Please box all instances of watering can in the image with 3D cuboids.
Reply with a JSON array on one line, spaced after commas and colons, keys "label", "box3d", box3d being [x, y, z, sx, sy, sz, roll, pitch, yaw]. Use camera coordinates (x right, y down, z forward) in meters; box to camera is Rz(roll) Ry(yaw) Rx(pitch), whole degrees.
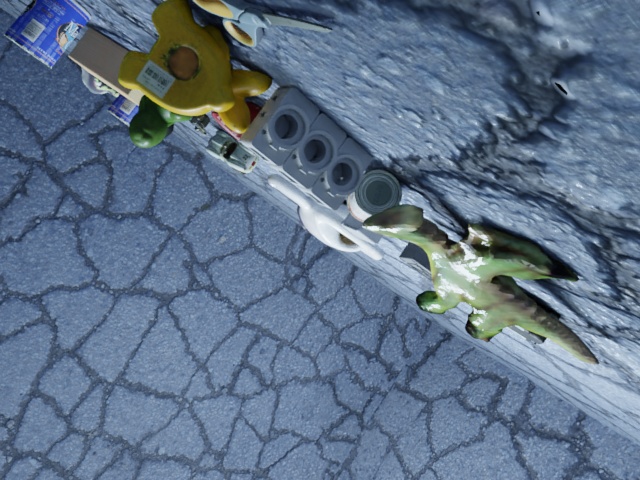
[{"label": "watering can", "box3d": [0.004, -0.061, 1.208, 0.345, 0.104, 0.226, 35, 178, -20]}]

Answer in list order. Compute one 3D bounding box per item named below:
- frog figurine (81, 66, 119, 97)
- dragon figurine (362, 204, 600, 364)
[{"label": "frog figurine", "box3d": [-0.590, -0.465, 1.382, 0.162, 0.124, 0.134, 43, 148, 33]}, {"label": "dragon figurine", "box3d": [0.245, 0.061, 0.691, 0.411, 0.123, 0.240, 26, 167, 4]}]
